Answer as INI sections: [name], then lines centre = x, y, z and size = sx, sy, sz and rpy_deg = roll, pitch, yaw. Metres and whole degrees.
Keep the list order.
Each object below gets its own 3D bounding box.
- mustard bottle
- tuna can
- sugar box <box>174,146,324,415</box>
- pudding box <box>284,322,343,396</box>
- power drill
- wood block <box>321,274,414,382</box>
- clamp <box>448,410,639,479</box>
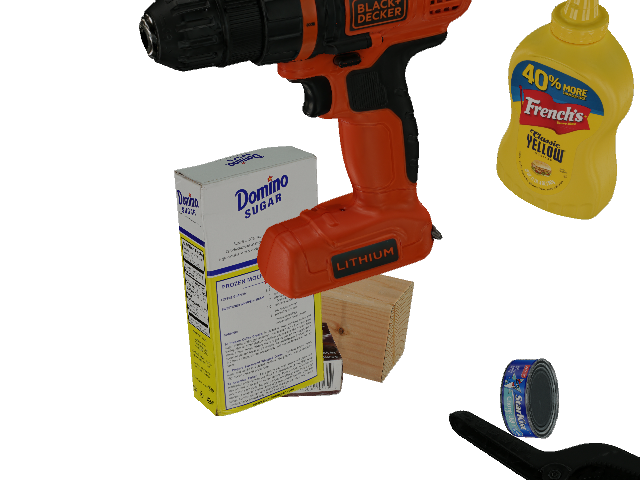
[mustard bottle]
centre = 0.189, -0.109, 0.819
size = 0.096, 0.192, 0.058
rpy_deg = 31, 53, 29
[tuna can]
centre = 0.227, 0.171, 1.157
size = 0.034, 0.086, 0.086
rpy_deg = -4, -2, 34
[sugar box]
centre = -0.047, 0.028, 0.746
size = 0.093, 0.176, 0.048
rpy_deg = -16, 25, -32
[pudding box]
centre = -0.042, 0.107, 0.962
size = 0.113, 0.039, 0.090
rpy_deg = 0, 18, -9
[power drill]
centre = -0.001, -0.063, 0.583
size = 0.184, 0.188, 0.057
rpy_deg = -15, 35, -20
[wood block]
centre = -0.012, 0.077, 1.179
size = 0.206, 0.091, 0.090
rpy_deg = 13, 22, 17
[clamp]
centre = 0.188, 0.212, 0.879
size = 0.210, 0.036, 0.164
rpy_deg = 3, 38, 24
